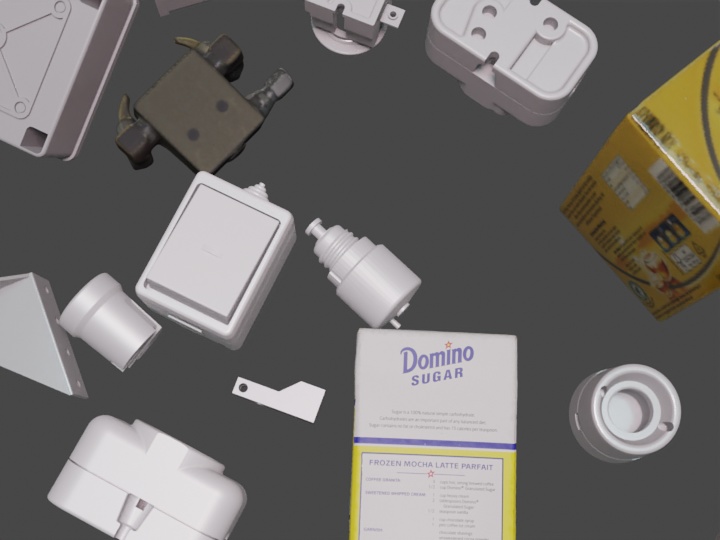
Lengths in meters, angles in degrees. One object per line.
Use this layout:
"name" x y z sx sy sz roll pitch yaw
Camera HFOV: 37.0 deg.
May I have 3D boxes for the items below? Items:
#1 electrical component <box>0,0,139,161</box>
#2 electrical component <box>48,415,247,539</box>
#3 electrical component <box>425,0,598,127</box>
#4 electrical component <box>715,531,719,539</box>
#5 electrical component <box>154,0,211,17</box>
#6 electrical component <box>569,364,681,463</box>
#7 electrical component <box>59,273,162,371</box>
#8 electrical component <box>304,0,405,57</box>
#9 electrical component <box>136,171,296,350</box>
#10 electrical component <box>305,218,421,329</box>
"electrical component" -0.203 -0.134 0.632 0.109 0.056 0.108 25 98 4
"electrical component" -0.114 0.122 0.594 0.095 0.053 0.059 27 78 5
"electrical component" 0.089 -0.133 0.652 0.095 0.059 0.053 35 79 6
"electrical component" 0.239 0.164 0.594 0.080 0.051 0.080 0 78 -1
"electrical component" -0.120 -0.248 0.657 0.062 0.089 0.150 -17 78 -5
"electrical component" 0.151 0.081 0.612 0.055 0.047 0.055 0 78 -1
"electrical component" -0.143 0.031 0.622 0.046 0.040 0.040 40 80 2
"electrical component" -0.006 -0.160 0.657 0.066 0.055 0.048 22 78 4
"electrical component" -0.079 -0.011 0.620 0.062 0.061 0.096 26 78 5
"electrical component" 0.000 0.000 0.630 0.078 0.040 0.040 43 80 8
